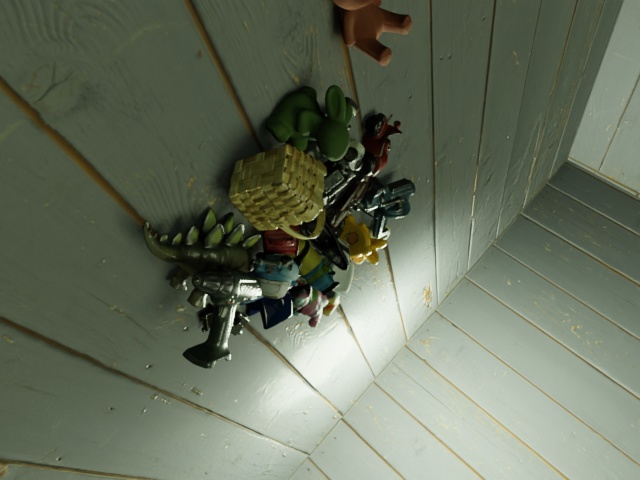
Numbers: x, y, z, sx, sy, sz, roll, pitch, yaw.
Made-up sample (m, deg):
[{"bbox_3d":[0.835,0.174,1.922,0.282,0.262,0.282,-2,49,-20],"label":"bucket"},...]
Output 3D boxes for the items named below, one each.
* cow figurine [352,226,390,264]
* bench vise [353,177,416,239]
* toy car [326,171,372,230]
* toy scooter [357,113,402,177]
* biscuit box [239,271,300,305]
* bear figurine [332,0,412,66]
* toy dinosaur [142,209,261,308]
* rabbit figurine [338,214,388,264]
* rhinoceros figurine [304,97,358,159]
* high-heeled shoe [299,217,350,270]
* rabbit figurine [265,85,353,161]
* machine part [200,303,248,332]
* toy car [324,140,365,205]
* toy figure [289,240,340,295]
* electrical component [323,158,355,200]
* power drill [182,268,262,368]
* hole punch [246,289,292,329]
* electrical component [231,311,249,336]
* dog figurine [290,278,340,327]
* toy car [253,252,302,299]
[{"bbox_3d":[0.169,0.015,1.813,0.167,0.068,0.098,-49,160,-4],"label":"cow figurine"},{"bbox_3d":[0.193,-0.088,1.664,0.224,0.129,0.240,-31,143,-32],"label":"bench vise"},{"bbox_3d":[0.087,-0.114,1.526,0.202,0.053,0.089,-52,151,-5],"label":"toy car"},{"bbox_3d":[0.166,-0.262,1.453,0.135,0.075,0.183,-29,141,-41],"label":"toy scooter"},{"bbox_3d":[-0.145,0.110,1.414,0.202,0.063,0.059,-17,150,-49],"label":"biscuit box"},{"bbox_3d":[0.091,-0.451,1.039,0.120,0.132,0.195,-57,160,-7],"label":"bear figurine"},{"bbox_3d":[-0.239,0.035,1.149,0.198,0.105,0.471,-64,161,8],"label":"toy dinosaur"},{"bbox_3d":[0.123,-0.001,1.651,0.173,0.162,0.121,3,110,-79],"label":"rabbit figurine"},{"bbox_3d":[0.013,-0.246,1.237,0.190,0.073,0.112,-47,142,-7],"label":"rhinoceros figurine"},{"bbox_3d":[-0.003,-0.004,1.390,0.086,0.145,0.248,-28,154,25],"label":"high-heeled shoe"},{"bbox_3d":[0.003,-0.233,1.115,0.159,0.170,0.121,-52,154,0],"label":"rabbit figurine"},{"bbox_3d":[-0.247,0.178,1.380,0.139,0.039,0.084,-33,143,-31],"label":"machine part"},{"bbox_3d":[0.045,-0.168,1.395,0.201,0.056,0.073,-51,160,1],"label":"toy car"},{"bbox_3d":[-0.024,0.068,1.448,0.082,0.180,0.089,-38,-177,1],"label":"toy figure"},{"bbox_3d":[0.021,-0.148,1.285,0.115,0.058,0.134,-40,-165,3],"label":"electrical component"},{"bbox_3d":[-0.215,0.153,1.108,0.232,0.086,0.207,-1,106,-67],"label":"power drill"},{"bbox_3d":[-0.136,0.174,1.500,0.142,0.092,0.115,-22,137,-41],"label":"hole punch"},{"bbox_3d":[-0.227,0.232,1.495,0.063,0.021,0.094,-46,153,-12],"label":"electrical component"},{"bbox_3d":[-0.028,0.160,1.634,0.191,0.109,0.219,-40,149,-20],"label":"dog figurine"},{"bbox_3d":[-0.106,0.087,1.273,0.161,0.109,0.103,58,40,-83],"label":"toy car"}]
